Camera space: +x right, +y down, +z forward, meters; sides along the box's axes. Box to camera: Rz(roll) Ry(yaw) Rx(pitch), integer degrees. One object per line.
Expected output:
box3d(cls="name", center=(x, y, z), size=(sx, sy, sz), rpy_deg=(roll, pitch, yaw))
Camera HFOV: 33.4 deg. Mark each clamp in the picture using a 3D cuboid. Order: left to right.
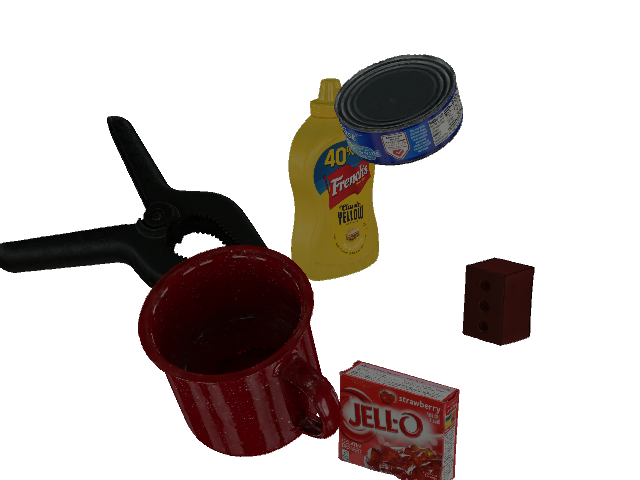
box3d(cls="clamp", center=(-0.124, -0.017, 0.825), size=(0.210, 0.164, 0.036), rpy_deg=(16, -33, 14))

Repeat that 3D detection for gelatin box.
box3d(cls="gelatin box", center=(0.056, 0.136, 0.785), size=(0.089, 0.073, 0.030), rpy_deg=(12, 22, 31))

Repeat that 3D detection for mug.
box3d(cls="mug", center=(-0.034, 0.068, 0.574), size=(0.117, 0.081, 0.093), rpy_deg=(26, 56, 32))

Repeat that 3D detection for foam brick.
box3d(cls="foam brick", center=(0.184, 0.063, 1.106), size=(0.051, 0.078, 0.053), rpy_deg=(-13, 20, -42))

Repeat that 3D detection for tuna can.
box3d(cls="tuna can", center=(0.055, -0.091, 0.740), size=(0.086, 0.033, 0.086), rpy_deg=(-13, 40, 11))

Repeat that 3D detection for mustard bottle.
box3d(cls="mustard bottle", center=(0.013, -0.062, 1.047), size=(0.096, 0.192, 0.058), rpy_deg=(-16, 22, -37))
